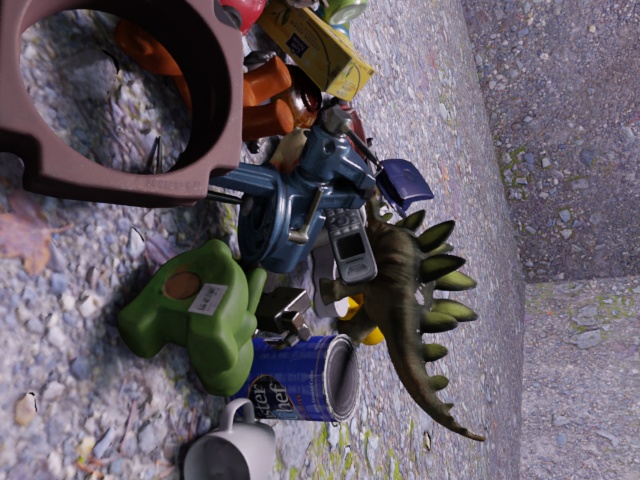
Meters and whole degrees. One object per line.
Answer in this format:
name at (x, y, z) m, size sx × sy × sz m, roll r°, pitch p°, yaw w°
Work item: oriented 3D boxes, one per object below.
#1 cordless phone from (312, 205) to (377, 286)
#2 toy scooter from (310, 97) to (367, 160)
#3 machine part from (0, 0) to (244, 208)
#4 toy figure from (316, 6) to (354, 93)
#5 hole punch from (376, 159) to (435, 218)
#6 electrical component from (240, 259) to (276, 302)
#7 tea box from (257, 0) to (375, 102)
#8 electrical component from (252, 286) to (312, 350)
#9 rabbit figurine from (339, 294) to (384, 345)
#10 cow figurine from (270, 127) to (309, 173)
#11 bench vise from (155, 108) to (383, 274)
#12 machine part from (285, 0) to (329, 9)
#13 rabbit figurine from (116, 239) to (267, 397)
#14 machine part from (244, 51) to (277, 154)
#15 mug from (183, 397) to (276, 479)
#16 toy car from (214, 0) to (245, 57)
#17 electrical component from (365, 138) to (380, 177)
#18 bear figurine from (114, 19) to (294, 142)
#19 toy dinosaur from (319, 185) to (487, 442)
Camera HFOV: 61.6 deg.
cordless phone at (-0.002, -0.002, 0.729) m, size 0.088 × 0.147 × 0.184 m, roll 68°, pitch 5°, yaw -52°
toy scooter at (0.039, -0.184, 0.971) m, size 0.184 × 0.075 × 0.135 m, roll -54°, pitch 130°, yaw -59°
machine part at (-0.172, -0.132, 0.464) m, size 0.201 × 0.087 × 0.201 m, roll 5°, pitch 82°, yaw -38°
toy figure at (0.013, -0.349, 0.959) m, size 0.089 × 0.082 × 0.180 m, roll 12°, pitch 77°, yaw -49°
hole punch at (0.173, -0.117, 1.151) m, size 0.115 × 0.092 × 0.142 m, roll 21°, pitch 39°, yaw -62°
electrical component at (-0.086, 0.046, 0.723) m, size 0.063 × 0.021 × 0.094 m, roll 54°, pitch 39°, yaw -42°
tea box at (-0.006, -0.298, 0.831) m, size 0.170 × 0.068 × 0.098 m, roll 49°, pitch 22°, yaw 17°
electrical component at (-0.052, 0.095, 0.656) m, size 0.078 × 0.102 × 0.045 m, roll -41°, pitch 119°, yaw -45°
rabbit figurine at (0.098, 0.112, 0.970) m, size 0.162 × 0.122 × 0.173 m, roll -10°, pitch 111°, yaw -60°
cow figurine at (0.000, -0.102, 0.868) m, size 0.194 × 0.086 × 0.127 m, roll 51°, pitch 47°, yaw -44°
bench vise at (-0.064, -0.059, 0.607) m, size 0.240 × 0.223 × 0.129 m, roll 10°, pitch 45°, yaw -27°
machine part at (-0.052, -0.422, 0.782) m, size 0.079 × 0.079 × 0.243 m, roll 17°, pitch 42°, yaw -61°
rabbit figurine at (-0.121, 0.093, 0.582) m, size 0.159 × 0.121 × 0.170 m, roll -79°, pitch 166°, yaw -44°
machine part at (-0.082, -0.194, 0.742) m, size 0.138 × 0.039 × 0.084 m, roll 93°, pitch 20°, yaw -47°
mug at (-0.093, 0.232, 0.606) m, size 0.107 × 0.081 × 0.109 m, roll 10°, pitch 77°, yaw -73°
toy car at (-0.154, -0.285, 0.645) m, size 0.201 × 0.056 × 0.073 m, roll 45°, pitch 39°, yaw -52°
electrical component at (0.090, -0.140, 1.087) m, size 0.075 × 0.048 × 0.119 m, roll -38°, pitch 115°, yaw -58°
bear figurine at (-0.126, -0.202, 0.604) m, size 0.195 × 0.132 × 0.120 m, roll 57°, pitch 23°, yaw -49°
toy dinosaur at (0.104, 0.063, 0.721) m, size 0.472 × 0.199 × 0.104 m, roll -91°, pitch 156°, yaw -47°
